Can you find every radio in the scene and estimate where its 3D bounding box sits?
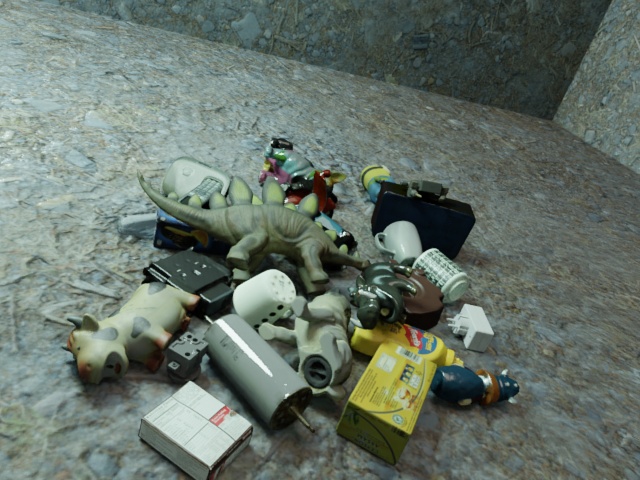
[{"bbox_3d":[0.243,-0.045,1.297,0.230,0.131,0.073,16,28,-3],"label":"radio"}]

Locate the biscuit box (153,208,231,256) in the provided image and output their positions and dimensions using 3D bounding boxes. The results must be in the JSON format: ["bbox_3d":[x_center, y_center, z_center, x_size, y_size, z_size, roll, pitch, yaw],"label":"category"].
[{"bbox_3d":[-0.219,-0.012,1.053,0.203,0.062,0.059,8,31,-17],"label":"biscuit box"}]

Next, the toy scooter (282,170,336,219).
[{"bbox_3d":[-0.034,-0.100,1.237,0.184,0.135,0.075,-5,37,-34],"label":"toy scooter"}]

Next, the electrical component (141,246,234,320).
[{"bbox_3d":[-0.214,0.076,0.906,0.134,0.058,0.115,29,32,21],"label":"electrical component"}]

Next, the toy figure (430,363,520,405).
[{"bbox_3d":[0.256,0.238,0.882,0.154,0.064,0.058,12,-9,-20],"label":"toy figure"}]

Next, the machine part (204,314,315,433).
[{"bbox_3d":[-0.092,0.183,0.763,0.079,0.079,0.243,-14,42,-44],"label":"machine part"}]

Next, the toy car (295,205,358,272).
[{"bbox_3d":[-0.002,-0.003,1.124,0.162,0.109,0.103,27,4,1],"label":"toy car"}]

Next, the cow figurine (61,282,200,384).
[{"bbox_3d":[-0.269,0.126,0.760,0.127,0.085,0.195,26,31,2],"label":"cow figurine"}]

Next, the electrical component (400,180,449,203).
[{"bbox_3d":[0.243,-0.114,1.239,0.102,0.045,0.078,8,3,-21],"label":"electrical component"}]

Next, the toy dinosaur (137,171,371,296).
[{"bbox_3d":[-0.115,-0.017,0.994,0.471,0.105,0.198,15,57,-13],"label":"toy dinosaur"}]

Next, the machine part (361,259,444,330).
[{"bbox_3d":[0.158,0.108,1.059,0.179,0.056,0.179,13,30,-8],"label":"machine part"}]

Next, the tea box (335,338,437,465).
[{"bbox_3d":[0.103,0.232,0.795,0.098,0.068,0.169,26,30,16],"label":"tea box"}]

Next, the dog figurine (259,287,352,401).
[{"bbox_3d":[0.019,0.162,0.859,0.190,0.121,0.172,2,62,-59],"label":"dog figurine"}]

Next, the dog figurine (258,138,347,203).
[{"bbox_3d":[-0.045,-0.174,1.399,0.219,0.108,0.192,19,25,-6],"label":"dog figurine"}]

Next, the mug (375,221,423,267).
[{"bbox_3d":[0.181,0.018,1.208,0.109,0.080,0.107,11,38,-21],"label":"mug"}]

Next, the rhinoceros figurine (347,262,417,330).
[{"bbox_3d":[0.104,0.090,0.919,0.112,0.073,0.190,21,24,3],"label":"rhinoceros figurine"}]

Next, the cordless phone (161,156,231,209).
[{"bbox_3d":[-0.290,-0.098,1.148,0.147,0.088,0.184,23,33,10],"label":"cordless phone"}]

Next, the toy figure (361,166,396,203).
[{"bbox_3d":[0.165,-0.153,1.500,0.089,0.082,0.180,14,31,-10],"label":"toy figure"}]
